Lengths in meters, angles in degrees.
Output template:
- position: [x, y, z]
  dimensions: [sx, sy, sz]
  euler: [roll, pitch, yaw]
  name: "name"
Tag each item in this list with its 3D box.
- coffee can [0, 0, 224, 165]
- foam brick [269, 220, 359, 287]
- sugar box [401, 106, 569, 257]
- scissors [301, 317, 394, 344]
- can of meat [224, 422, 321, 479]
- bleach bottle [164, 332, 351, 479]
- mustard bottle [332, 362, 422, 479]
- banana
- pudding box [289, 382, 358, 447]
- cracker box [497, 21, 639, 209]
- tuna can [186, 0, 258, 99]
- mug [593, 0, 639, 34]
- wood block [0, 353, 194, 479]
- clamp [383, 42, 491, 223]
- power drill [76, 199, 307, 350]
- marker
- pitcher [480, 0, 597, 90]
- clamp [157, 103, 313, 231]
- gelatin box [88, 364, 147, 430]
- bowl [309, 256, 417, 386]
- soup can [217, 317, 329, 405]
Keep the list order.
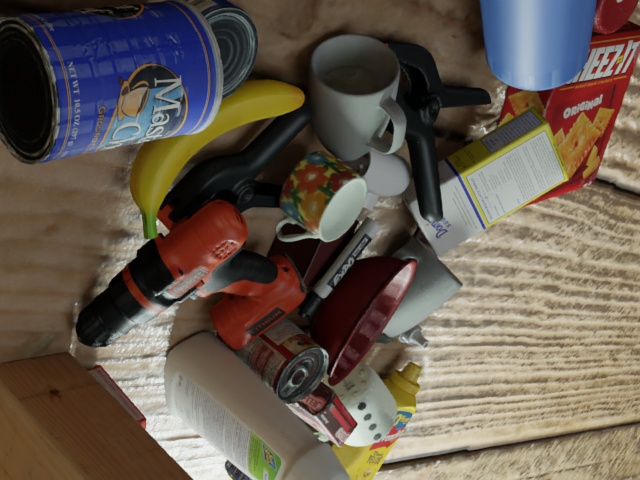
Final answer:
- position: [-0.155, -0.117, 0.771]
  dimensions: [0.140, 0.103, 0.103]
  euler: [-17, 131, -40]
  name: "coffee can"
- position: [-0.007, 0.001, 1.084]
  dimensions: [0.052, 0.051, 0.078]
  euler: [2, 118, -53]
  name: "foam brick"
- position: [0.184, -0.064, 1.195]
  dimensions: [0.176, 0.048, 0.093]
  euler: [-29, 129, 5]
  name: "sugar box"
- position: [0.021, 0.120, 1.248]
  dimensions: [0.096, 0.016, 0.201]
  euler: [-49, 145, -4]
  name: "scissors"
- position: [-0.053, 0.238, 1.230]
  dimensions: [0.101, 0.057, 0.084]
  euler: [6, 116, -51]
  name: "can of meat"
- position: [-0.052, 0.194, 1.023]
  dimensions: [0.068, 0.251, 0.103]
  euler: [-27, 137, -32]
  name: "bleach bottle"
- position: [0.072, 0.240, 1.373]
  dimensions: [0.096, 0.058, 0.192]
  euler: [24, 100, -54]
  name: "mustard bottle"
- position: [-0.096, -0.089, 0.912]
  dimensions: [0.197, 0.037, 0.069]
  euler: [-43, 128, -20]
  name: "banana"
- position: [-0.020, 0.168, 1.158]
  dimensions: [0.039, 0.114, 0.090]
  euler: [-47, 145, -13]
  name: "pudding box"
- position: [0.291, -0.156, 1.274]
  dimensions: [0.163, 0.072, 0.214]
  euler: [-16, 130, -40]
  name: "cracker box"
- position: [-0.092, -0.156, 0.869]
  dimensions: [0.086, 0.034, 0.086]
  euler: [-29, 137, -31]
  name: "tuna can"
- position: [0.303, -0.273, 1.180]
  dimensions: [0.093, 0.082, 0.117]
  euler: [-53, 145, -1]
  name: "mug"
- position: [-0.199, 0.191, 0.891]
  dimensions: [0.090, 0.206, 0.090]
  euler: [-5, 123, -47]
  name: "wood block"
- position: [0.101, -0.123, 1.084]
  dimensions: [0.209, 0.036, 0.164]
  euler: [35, 70, -48]
  name: "clamp"
- position: [-0.110, 0.050, 0.982]
  dimensions: [0.184, 0.057, 0.187]
  euler: [-36, 153, 14]
  name: "power drill"
- position: [0.017, 0.029, 1.073]
  dimensions: [0.121, 0.020, 0.020]
  euler: [-52, 145, -4]
  name: "marker"
- position: [0.222, -0.274, 1.054]
  dimensions: [0.149, 0.145, 0.243]
  euler: [-9, 142, 4]
  name: "pitcher"
- position: [-0.072, -0.060, 0.970]
  dimensions: [0.171, 0.039, 0.120]
  euler: [-24, 136, -40]
  name: "clamp"
- position: [-0.195, 0.170, 0.980]
  dimensions: [0.030, 0.089, 0.073]
  euler: [-17, 131, -37]
  name: "gelatin box"
- position: [0.037, 0.074, 1.132]
  dimensions: [0.162, 0.055, 0.162]
  euler: [-51, 166, -19]
  name: "bowl"
- position: [-0.049, 0.110, 1.084]
  dimensions: [0.068, 0.102, 0.068]
  euler: [-29, 138, -30]
  name: "soup can"
